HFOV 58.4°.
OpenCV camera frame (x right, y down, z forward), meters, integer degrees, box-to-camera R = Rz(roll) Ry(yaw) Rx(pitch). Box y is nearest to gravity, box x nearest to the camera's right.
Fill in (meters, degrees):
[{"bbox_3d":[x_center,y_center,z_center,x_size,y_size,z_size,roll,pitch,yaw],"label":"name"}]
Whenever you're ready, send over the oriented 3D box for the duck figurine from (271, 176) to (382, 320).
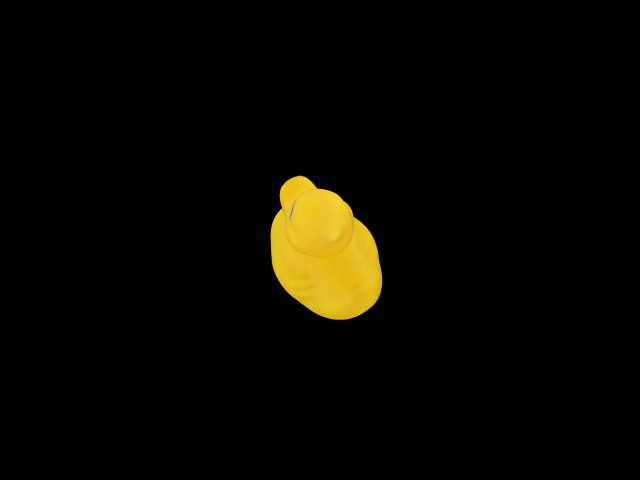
[{"bbox_3d":[0.004,0.001,0.400,0.077,0.086,0.104,-30,70,-11],"label":"duck figurine"}]
